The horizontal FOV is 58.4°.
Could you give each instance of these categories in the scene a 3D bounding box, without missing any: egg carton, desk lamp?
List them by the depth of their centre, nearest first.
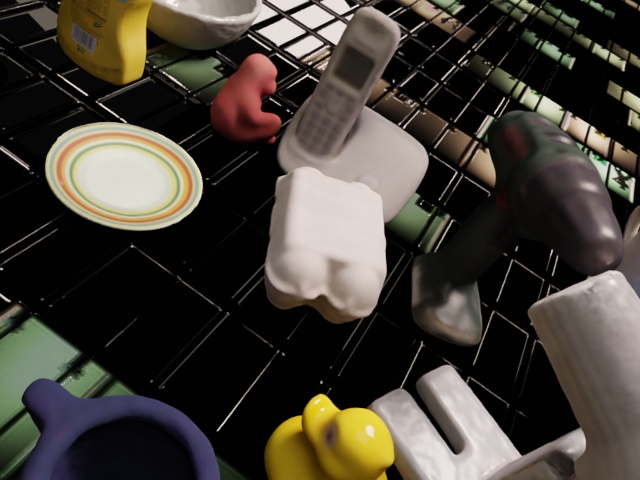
[{"bbox_3d":[0.154,0.132,0.359,0.118,0.213,0.203,-15,58,-38],"label":"desk lamp"},{"bbox_3d":[0.005,0.002,0.511,0.107,0.069,0.150,16,44,-15],"label":"egg carton"}]

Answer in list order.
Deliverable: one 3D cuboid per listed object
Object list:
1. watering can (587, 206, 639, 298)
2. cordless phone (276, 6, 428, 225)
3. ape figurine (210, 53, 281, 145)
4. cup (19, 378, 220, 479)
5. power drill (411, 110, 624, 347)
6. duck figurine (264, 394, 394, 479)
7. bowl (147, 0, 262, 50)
[{"bbox_3d":[0.393,0.023,0.611,0.101,0.194,0.172,-9,54,-34],"label":"watering can"},{"bbox_3d":[0.051,-0.117,0.565,0.147,0.185,0.094,30,42,1],"label":"cordless phone"},{"bbox_3d":[-0.072,-0.150,0.599,0.076,0.092,0.077,2,49,-27],"label":"ape figurine"},{"bbox_3d":[-0.116,0.133,0.298,0.117,0.095,0.092,41,43,13],"label":"cup"},{"bbox_3d":[0.159,-0.003,0.497,0.076,0.208,0.229,20,43,-10],"label":"power drill"},{"bbox_3d":[0.019,0.145,0.367,0.104,0.086,0.078,44,44,16],"label":"duck figurine"},{"bbox_3d":[-0.159,-0.281,0.690,0.168,0.074,0.167,16,44,-15],"label":"bowl"}]
